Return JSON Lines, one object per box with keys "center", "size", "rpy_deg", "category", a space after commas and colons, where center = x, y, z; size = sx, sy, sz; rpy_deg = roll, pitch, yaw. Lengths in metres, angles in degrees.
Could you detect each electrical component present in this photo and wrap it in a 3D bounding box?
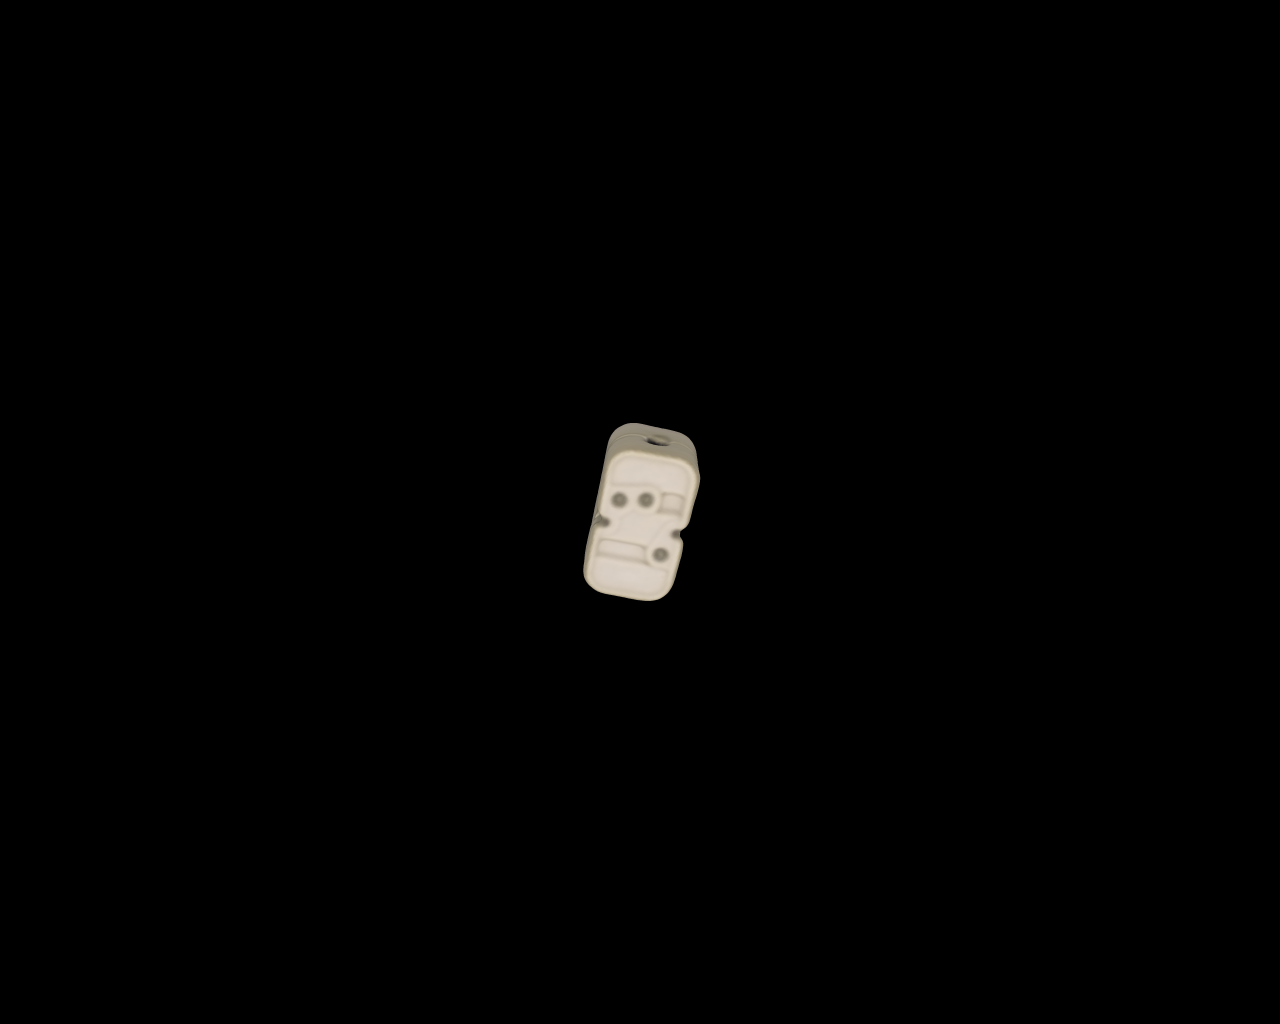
{"center": [0.001, -0.003, 0.650], "size": [0.054, 0.095, 0.059], "rpy_deg": [11, 24, -5], "category": "electrical component"}
